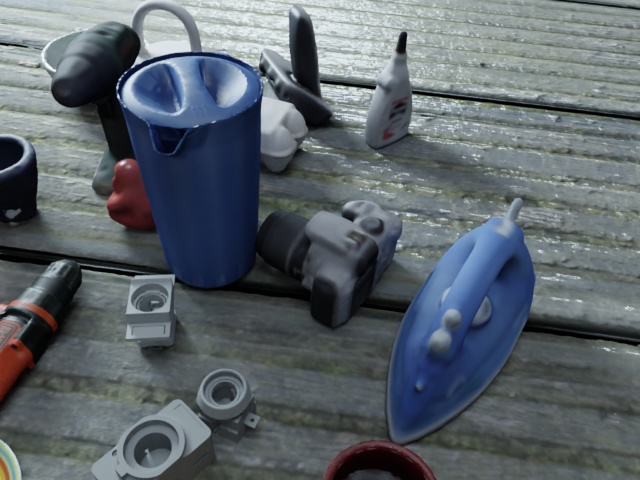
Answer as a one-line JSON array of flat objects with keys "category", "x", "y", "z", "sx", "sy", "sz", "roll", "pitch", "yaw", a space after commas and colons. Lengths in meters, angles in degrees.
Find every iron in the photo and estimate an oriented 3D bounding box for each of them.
[{"category": "iron", "x": 0.143, "y": 0.072, "z": 0.570, "sx": 0.118, "sy": 0.141, "sz": 0.259, "roll": 25, "pitch": 49, "yaw": 19}]

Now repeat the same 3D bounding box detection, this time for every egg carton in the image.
[{"category": "egg carton", "x": -0.097, "y": -0.159, "z": 0.829, "sx": 0.150, "sy": 0.069, "sz": 0.107, "roll": 16, "pitch": 46, "yaw": 11}]

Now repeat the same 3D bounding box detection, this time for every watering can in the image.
[{"category": "watering can", "x": -0.211, "y": -0.239, "z": 0.810, "sx": 0.101, "sy": 0.194, "sz": 0.172, "roll": -8, "pitch": 46, "yaw": -12}]

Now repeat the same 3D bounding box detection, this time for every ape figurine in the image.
[{"category": "ape figurine", "x": -0.228, "y": -0.062, "z": 0.705, "sx": 0.078, "sy": 0.092, "sz": 0.076, "roll": -30, "pitch": 54, "yaw": -29}]

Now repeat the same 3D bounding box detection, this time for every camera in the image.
[{"category": "camera", "x": 0.006, "y": 0.002, "z": 0.656, "sx": 0.136, "sy": 0.101, "sz": 0.143, "roll": 26, "pitch": 49, "yaw": 20}]

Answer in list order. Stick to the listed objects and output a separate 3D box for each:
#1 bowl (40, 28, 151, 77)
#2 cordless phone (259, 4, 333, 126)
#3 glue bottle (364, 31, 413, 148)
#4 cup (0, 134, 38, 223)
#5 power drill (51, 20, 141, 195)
[{"category": "bowl", "x": -0.346, "y": -0.269, "z": 0.913, "sx": 0.167, "sy": 0.075, "sz": 0.167, "roll": 3, "pitch": 45, "yaw": -2}, {"category": "cordless phone", "x": -0.038, "y": -0.278, "z": 0.869, "sx": 0.094, "sy": 0.185, "sz": 0.147, "roll": -19, "pitch": 50, "yaw": -21}, {"category": "glue bottle", "x": 0.107, "y": -0.219, "z": 0.833, "sx": 0.078, "sy": 0.173, "sz": 0.037, "roll": -32, "pitch": 55, "yaw": -31}, {"category": "cup", "x": -0.386, "y": -0.058, "z": 0.686, "sx": 0.091, "sy": 0.095, "sz": 0.118, "roll": 15, "pitch": 46, "yaw": 10}, {"category": "power drill", "x": -0.265, "y": -0.163, "z": 0.721, "sx": 0.075, "sy": 0.208, "sz": 0.229, "roll": 0, "pitch": 45, "yaw": -4}]
